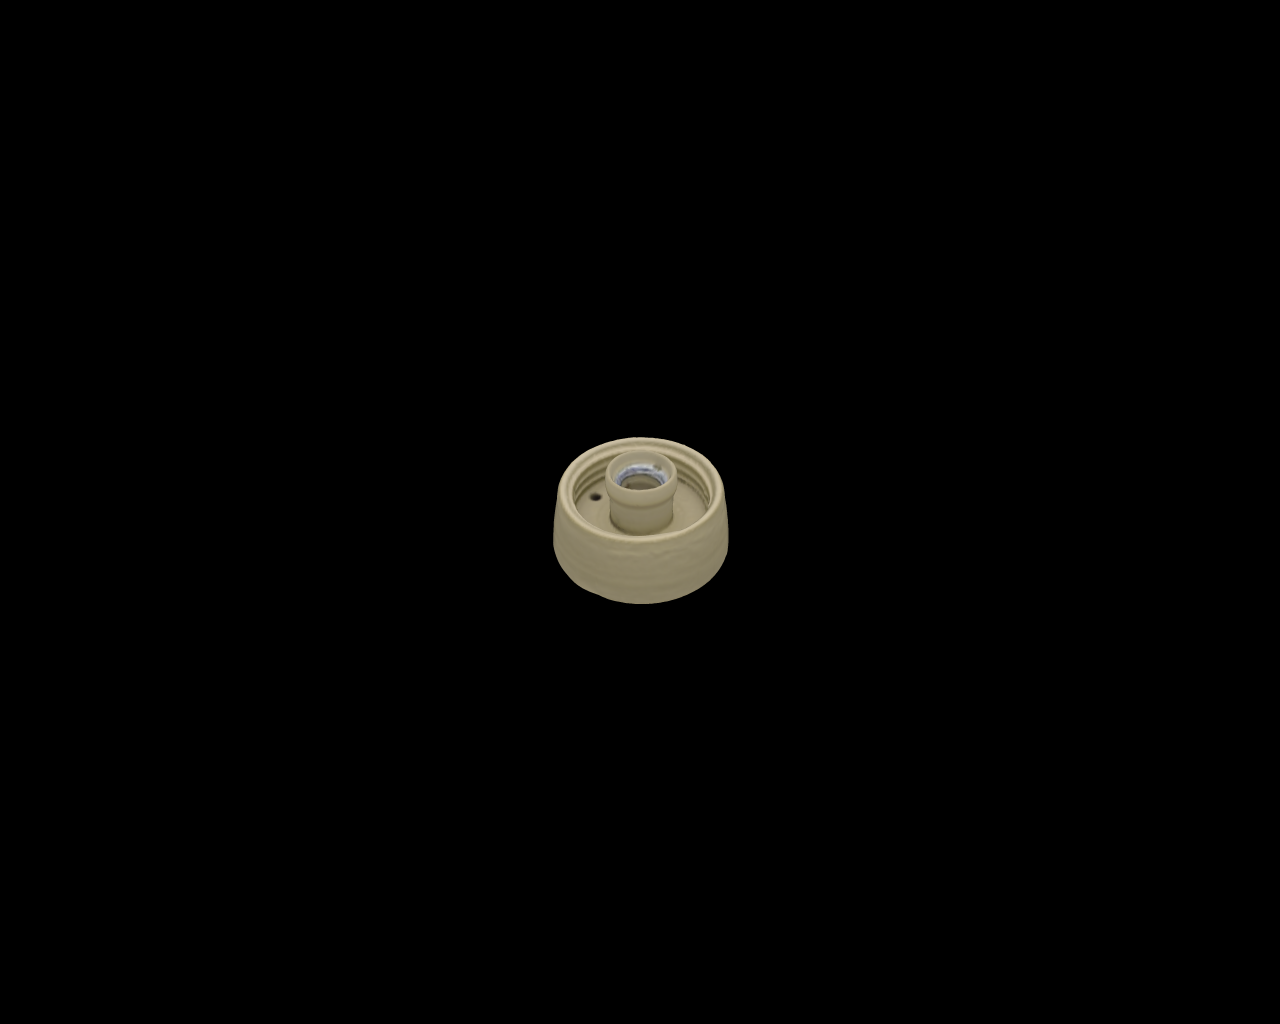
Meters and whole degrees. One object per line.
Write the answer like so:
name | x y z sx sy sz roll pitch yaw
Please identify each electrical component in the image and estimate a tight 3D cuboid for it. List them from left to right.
electrical component | 0.001 -0.003 0.650 0.108 0.060 0.108 0 41 0
